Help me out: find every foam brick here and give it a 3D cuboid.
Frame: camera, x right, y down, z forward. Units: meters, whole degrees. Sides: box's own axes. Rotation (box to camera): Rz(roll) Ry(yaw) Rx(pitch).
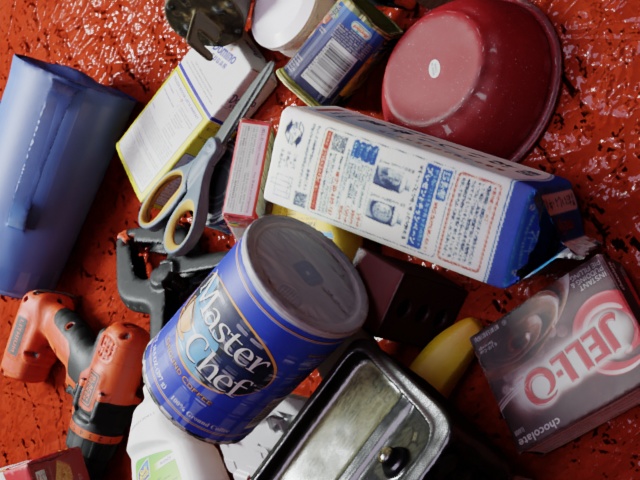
[{"bbox_3d":[0.059,0.044,0.784,0.051,0.078,0.053,31,100,44],"label":"foam brick"}]

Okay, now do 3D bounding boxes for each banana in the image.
[{"bbox_3d":[0.070,0.150,0.770,0.070,0.037,0.198,8,83,28],"label":"banana"}]

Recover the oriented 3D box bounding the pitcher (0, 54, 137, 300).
[{"bbox_3d":[-0.294,-0.063,1.115,0.145,0.149,0.243,26,99,34],"label":"pitcher"}]

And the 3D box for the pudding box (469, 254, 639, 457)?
[{"bbox_3d":[0.165,0.077,0.698,0.114,0.039,0.090,-39,53,28],"label":"pudding box"}]

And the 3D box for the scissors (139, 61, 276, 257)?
[{"bbox_3d":[-0.095,-0.063,0.960,0.202,0.016,0.096,-41,51,26],"label":"scissors"}]

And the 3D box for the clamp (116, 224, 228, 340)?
[{"bbox_3d":[-0.126,0.033,0.984,0.164,0.036,0.210,-45,41,1],"label":"clamp"}]

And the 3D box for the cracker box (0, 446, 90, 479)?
[{"bbox_3d":[-0.288,0.296,1.005,0.214,0.071,0.164,-21,85,37],"label":"cracker box"}]

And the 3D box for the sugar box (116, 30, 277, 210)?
[{"bbox_3d":[-0.122,-0.121,1.033,0.176,0.048,0.093,-45,50,19],"label":"sugar box"}]

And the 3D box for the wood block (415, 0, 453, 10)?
[{"bbox_3d":[0.099,-0.304,0.851,0.091,0.090,0.206,-13,67,40],"label":"wood block"}]

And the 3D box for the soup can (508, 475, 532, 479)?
[{"bbox_3d":[0.119,0.211,0.679,0.069,0.068,0.102,44,108,42],"label":"soup can"}]

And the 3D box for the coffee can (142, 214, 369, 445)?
[{"bbox_3d":[-0.047,0.065,0.757,0.140,0.102,0.103,-47,49,32],"label":"coffee can"}]

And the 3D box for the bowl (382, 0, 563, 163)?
[{"bbox_3d":[0.101,-0.122,0.814,0.162,0.055,0.162,-15,67,40],"label":"bowl"}]

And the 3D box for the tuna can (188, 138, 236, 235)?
[{"bbox_3d":[-0.085,-0.050,0.984,0.086,0.033,0.086,-15,67,39],"label":"tuna can"}]

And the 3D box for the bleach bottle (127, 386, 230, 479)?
[{"bbox_3d":[-0.110,0.220,0.899,0.103,0.068,0.251,-35,52,25],"label":"bleach bottle"}]

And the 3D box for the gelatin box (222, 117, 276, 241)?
[{"bbox_3d":[-0.057,-0.049,0.903,0.030,0.073,0.089,7,74,6],"label":"gelatin box"}]

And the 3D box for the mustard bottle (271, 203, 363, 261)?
[{"bbox_3d":[-0.005,0.001,0.872,0.096,0.058,0.191,-1,76,44],"label":"mustard bottle"}]

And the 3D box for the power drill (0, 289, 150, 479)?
[{"bbox_3d":[-0.248,0.143,1.060,0.188,0.057,0.184,28,99,43],"label":"power drill"}]

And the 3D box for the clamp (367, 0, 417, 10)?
[{"bbox_3d":[0.046,-0.269,0.927,0.120,0.039,0.172,-55,50,23],"label":"clamp"}]

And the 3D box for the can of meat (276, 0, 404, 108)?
[{"bbox_3d":[0.019,-0.153,0.872,0.057,0.102,0.084,42,107,1],"label":"can of meat"}]
